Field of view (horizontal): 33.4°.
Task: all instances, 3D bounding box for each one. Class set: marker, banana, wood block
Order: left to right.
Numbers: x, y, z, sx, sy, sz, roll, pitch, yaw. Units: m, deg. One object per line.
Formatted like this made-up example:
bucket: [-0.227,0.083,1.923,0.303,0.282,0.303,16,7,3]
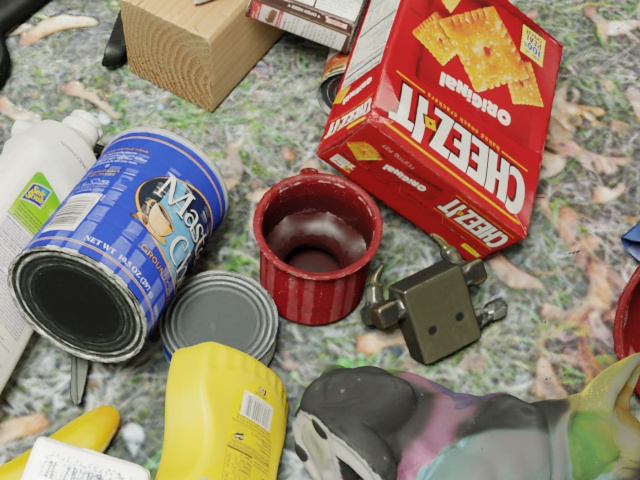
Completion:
banana: [-0.224,0.161,0.700,0.197,0.037,0.070,-13,59,-12]
marker: [-0.193,-0.073,0.872,0.121,0.020,0.020,17,56,7]
wood block: [-0.074,-0.223,0.939,0.091,0.090,0.205,28,59,16]

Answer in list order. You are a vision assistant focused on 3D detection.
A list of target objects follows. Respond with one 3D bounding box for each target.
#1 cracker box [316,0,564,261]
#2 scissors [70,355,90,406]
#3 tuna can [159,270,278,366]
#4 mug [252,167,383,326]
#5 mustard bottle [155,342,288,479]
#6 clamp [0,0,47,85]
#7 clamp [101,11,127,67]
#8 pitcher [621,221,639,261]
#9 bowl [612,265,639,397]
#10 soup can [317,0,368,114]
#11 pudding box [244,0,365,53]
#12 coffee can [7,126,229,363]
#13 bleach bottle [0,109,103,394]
cracker box: [0.104,-0.115,0.847,0.164,0.072,0.213,33,52,-21]
scissors: [-0.193,0.026,0.807,0.096,0.016,0.201,11,56,5]
tuna can: [-0.073,0.066,0.777,0.086,0.034,0.086,2,56,-3]
mug: [-0.005,0.001,0.797,0.093,0.081,0.117,-5,56,-7]
mustard bottle: [-0.067,0.168,0.676,0.058,0.096,0.191,-16,51,28]
clamp: [-0.303,-0.180,0.926,0.164,0.036,0.210,-3,55,-8]
clamp: [-0.181,-0.237,0.964,0.120,0.039,0.171,41,54,-2]
pitcher: [0.334,-0.085,0.851,0.149,0.145,0.242,18,52,-10]
bowl: [0.290,0.054,0.764,0.162,0.162,0.055,13,22,5]
soup can: [0.041,-0.156,0.914,0.068,0.068,0.102,13,56,4]
pudding box: [-0.002,-0.218,0.873,0.090,0.039,0.113,19,57,-3]
coffee can: [-0.137,0.001,0.748,0.103,0.103,0.140,19,45,9]
bleach bottle: [-0.221,0.009,0.765,0.068,0.102,0.250,1,50,31]
